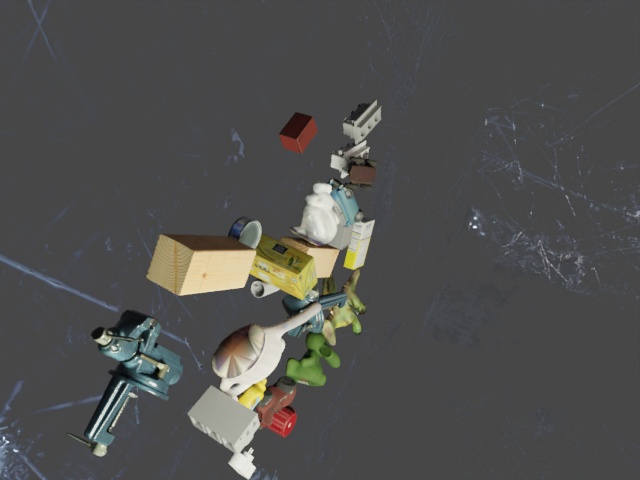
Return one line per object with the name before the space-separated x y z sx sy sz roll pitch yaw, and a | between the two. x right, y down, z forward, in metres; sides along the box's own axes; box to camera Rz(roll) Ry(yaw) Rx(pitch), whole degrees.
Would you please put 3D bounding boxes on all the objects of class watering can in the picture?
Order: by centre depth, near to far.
watering can | -0.144 0.270 1.337 0.349 0.105 0.221 -47 153 -7

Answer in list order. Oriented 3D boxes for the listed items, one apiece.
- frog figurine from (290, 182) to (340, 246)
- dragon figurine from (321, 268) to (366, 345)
frog figurine | 0.004 -0.070 1.394 0.136 0.124 0.158 23 101 -46
dragon figurine | 0.070 0.189 1.745 0.237 0.122 0.420 69 24 -43
